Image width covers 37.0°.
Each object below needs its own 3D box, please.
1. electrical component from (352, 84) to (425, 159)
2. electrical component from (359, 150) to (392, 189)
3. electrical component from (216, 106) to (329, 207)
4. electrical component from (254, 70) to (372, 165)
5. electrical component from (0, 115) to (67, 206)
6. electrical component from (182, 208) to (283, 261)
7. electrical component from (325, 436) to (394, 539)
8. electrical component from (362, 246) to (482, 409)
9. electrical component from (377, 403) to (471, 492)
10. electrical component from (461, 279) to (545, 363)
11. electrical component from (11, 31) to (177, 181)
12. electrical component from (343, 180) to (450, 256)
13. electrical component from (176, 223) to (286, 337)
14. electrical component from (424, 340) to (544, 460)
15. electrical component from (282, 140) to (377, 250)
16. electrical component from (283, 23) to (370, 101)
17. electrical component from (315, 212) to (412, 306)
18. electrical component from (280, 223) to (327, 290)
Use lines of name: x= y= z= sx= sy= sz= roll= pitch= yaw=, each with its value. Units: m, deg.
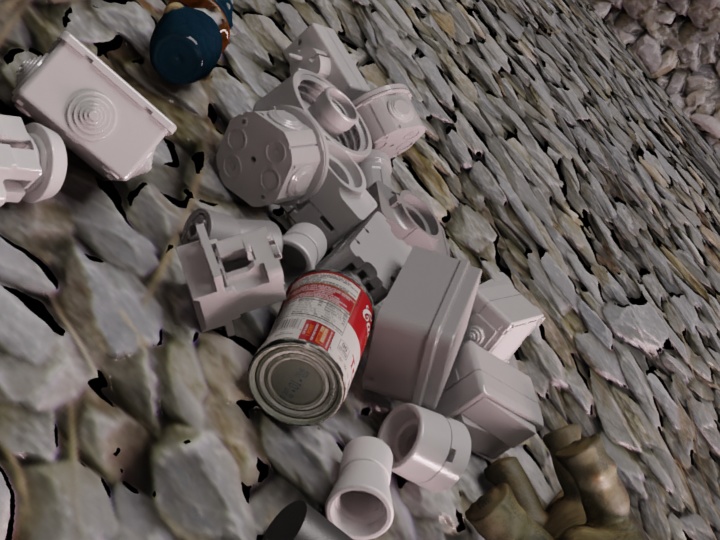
electrical component: x=0.021 y=-0.143 z=1.060 sx=0.080 sy=0.080 sz=0.051 roll=-4 pitch=64 yaw=-59
electrical component: x=0.012 y=-0.084 z=1.014 sx=0.040 sy=0.040 sz=0.046 roll=29 pitch=39 yaw=-37
electrical component: x=-0.069 y=-0.089 z=0.848 sx=0.080 sy=0.080 sz=0.051 roll=57 pitch=32 yaw=11
electrical component: x=-0.036 y=-0.132 z=0.974 sx=0.108 sy=0.060 sz=0.108 roll=37 pitch=29 yaw=-26
electrical component: x=-0.208 y=-0.065 z=0.635 sx=0.055 sy=0.048 sz=0.066 roll=0 pitch=55 yaw=-48
electrical component: x=-0.093 y=-0.021 z=0.766 sx=0.065 sy=0.044 sz=0.044 roll=16 pitch=43 yaw=-43
electrical component: x=0.002 y=0.140 z=0.712 sx=0.044 sy=0.044 sz=0.065 roll=44 pitch=22 yaw=-14
electrical component: x=0.049 y=0.043 z=0.821 sx=0.057 sy=0.078 sz=0.113 roll=18 pitch=34 yaw=9
electrical component: x=0.045 y=0.128 z=0.780 sx=0.047 sy=0.055 sz=0.055 roll=29 pitch=34 yaw=-31
electrical component: x=0.112 y=0.049 z=0.968 sx=0.061 sy=0.061 sz=0.096 roll=44 pitch=23 yaw=20
electrical component: x=-0.174 y=-0.100 z=0.689 sx=0.100 sy=0.048 sz=0.100 roll=41 pitch=-10 yaw=-19
electrical component: x=0.035 y=-0.034 z=0.967 sx=0.089 sy=0.056 sz=0.050 roll=33 pitch=32 yaw=-33
electrical component: x=-0.083 y=0.004 z=0.709 sx=0.081 sy=0.064 sz=0.042 roll=91 pitch=-20 yaw=-60
electrical component: x=0.104 y=0.114 z=0.881 sx=0.096 sy=0.062 sz=0.061 roll=32 pitch=32 yaw=-34
electrical component: x=-0.033 y=-0.071 z=0.906 sx=0.089 sy=0.056 sz=0.050 roll=49 pitch=26 yaw=-4
electrical component: x=-0.044 y=-0.199 z=1.063 sx=0.076 sy=0.047 sz=0.083 roll=0 pitch=56 yaw=-57
electrical component: x=0.000 y=0.000 z=0.868 sx=0.050 sy=0.056 sz=0.089 roll=48 pitch=26 yaw=-6
electrical component: x=-0.049 y=-0.012 z=0.825 sx=0.044 sy=0.044 sz=0.065 roll=48 pitch=22 yaw=-6
